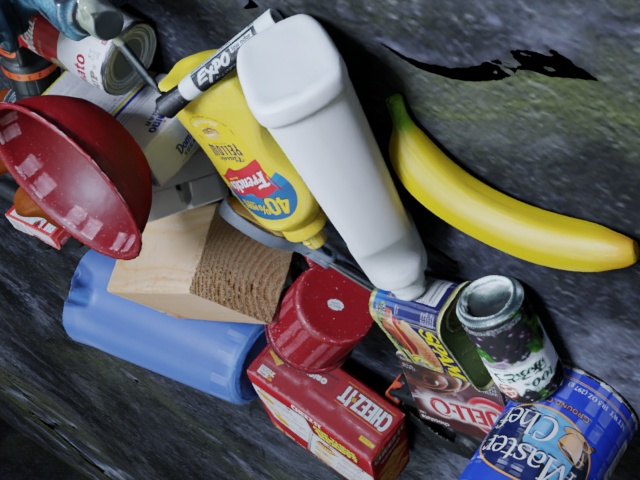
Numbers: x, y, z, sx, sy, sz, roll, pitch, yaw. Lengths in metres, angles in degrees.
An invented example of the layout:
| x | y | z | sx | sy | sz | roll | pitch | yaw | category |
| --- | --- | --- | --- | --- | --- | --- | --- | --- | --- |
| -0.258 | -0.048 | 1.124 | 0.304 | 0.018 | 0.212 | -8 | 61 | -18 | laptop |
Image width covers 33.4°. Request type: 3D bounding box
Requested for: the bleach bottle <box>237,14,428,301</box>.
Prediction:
| x | y | z | sx | sy | sz | roll | pitch | yaw | category |
| --- | --- | --- | --- | --- | --- | --- | --- | --- | --- |
| 0.026 | -0.037 | 0.773 | 0.250 | 0.068 | 0.102 | 59 | -173 | -41 | bleach bottle |

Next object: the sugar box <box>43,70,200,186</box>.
| x | y | z | sx | sy | sz | roll | pitch | yaw | category |
| --- | --- | --- | --- | --- | --- | --- | --- | --- | --- |
| -0.174 | -0.106 | 0.929 | 0.176 | 0.093 | 0.048 | 20 | 151 | 37 | sugar box |

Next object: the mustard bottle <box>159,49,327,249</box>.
| x | y | z | sx | sy | sz | roll | pitch | yaw | category |
| --- | --- | --- | --- | --- | --- | --- | --- | --- | --- |
| -0.046 | -0.064 | 0.863 | 0.096 | 0.058 | 0.191 | 4 | 139 | 43 | mustard bottle |

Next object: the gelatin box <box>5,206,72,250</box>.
| x | y | z | sx | sy | sz | roll | pitch | yaw | category |
| --- | --- | --- | --- | --- | --- | --- | --- | --- | --- |
| -0.322 | -0.035 | 1.285 | 0.089 | 0.073 | 0.030 | 22 | 151 | 33 | gelatin box |

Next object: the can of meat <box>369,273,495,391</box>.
| x | y | z | sx | sy | sz | roll | pitch | yaw | category |
| --- | --- | --- | --- | --- | --- | --- | --- | --- | --- |
| 0.100 | 0.071 | 0.892 | 0.084 | 0.057 | 0.102 | 15 | 151 | 47 | can of meat |

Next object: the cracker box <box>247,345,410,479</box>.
| x | y | z | sx | sy | sz | roll | pitch | yaw | category |
| --- | --- | --- | --- | --- | --- | --- | --- | --- | --- |
| 0.016 | 0.197 | 1.181 | 0.164 | 0.072 | 0.213 | 34 | 163 | 19 | cracker box |

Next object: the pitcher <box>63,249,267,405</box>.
| x | y | z | sx | sy | sz | roll | pitch | yaw | category |
| --- | --- | --- | --- | --- | --- | --- | --- | --- | --- |
| -0.161 | 0.097 | 1.238 | 0.243 | 0.149 | 0.145 | 21 | 138 | 25 | pitcher |

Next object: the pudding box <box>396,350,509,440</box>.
| x | y | z | sx | sy | sz | roll | pitch | yaw | category |
| --- | --- | --- | --- | --- | --- | --- | --- | --- | --- |
| 0.133 | 0.137 | 0.970 | 0.114 | 0.039 | 0.090 | 15 | 138 | 43 | pudding box |

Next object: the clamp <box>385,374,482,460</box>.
| x | y | z | sx | sy | sz | roll | pitch | yaw | category |
| --- | --- | --- | --- | --- | --- | --- | --- | --- | --- |
| 0.157 | 0.193 | 1.049 | 0.210 | 0.036 | 0.164 | 33 | 155 | 19 | clamp |

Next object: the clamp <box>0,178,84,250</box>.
| x | y | z | sx | sy | sz | roll | pitch | yaw | category |
| --- | --- | --- | --- | --- | --- | --- | --- | --- | --- |
| -0.343 | -0.019 | 1.384 | 0.172 | 0.039 | 0.120 | 18 | 152 | 38 | clamp |

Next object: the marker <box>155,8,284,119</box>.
| x | y | z | sx | sy | sz | roll | pitch | yaw | category |
| --- | --- | --- | --- | --- | --- | --- | --- | --- | --- |
| -0.074 | -0.124 | 0.765 | 0.121 | 0.020 | 0.020 | -33 | 111 | 27 | marker |

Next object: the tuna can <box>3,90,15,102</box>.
| x | y | z | sx | sy | sz | roll | pitch | yaw | category |
| --- | --- | --- | --- | --- | --- | --- | --- | --- | --- |
| -0.272 | -0.118 | 1.054 | 0.086 | 0.086 | 0.034 | 36 | 154 | 6 | tuna can |

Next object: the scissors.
| x | y | z | sx | sy | sz | roll | pitch | yaw | category |
| --- | --- | --- | --- | --- | --- | --- | --- | --- | --- |
| -0.006 | 0.001 | 0.958 | 0.201 | 0.016 | 0.096 | 26 | -156 | -28 | scissors |

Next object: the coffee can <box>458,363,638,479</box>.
| x | y | z | sx | sy | sz | roll | pitch | yaw | category |
| --- | --- | --- | --- | --- | --- | --- | --- | --- | --- |
| 0.182 | 0.185 | 0.874 | 0.103 | 0.140 | 0.103 | 31 | 155 | 16 | coffee can |

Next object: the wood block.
| x | y | z | sx | sy | sz | roll | pitch | yaw | category |
| --- | --- | --- | --- | --- | --- | --- | --- | --- | --- |
| -0.121 | 0.025 | 1.050 | 0.090 | 0.090 | 0.206 | 23 | 166 | -28 | wood block |

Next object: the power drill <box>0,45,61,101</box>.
| x | y | z | sx | sy | sz | roll | pitch | yaw | category |
| --- | --- | --- | --- | --- | --- | --- | --- | --- | --- |
| -0.319 | -0.202 | 0.990 | 0.188 | 0.057 | 0.184 | 26 | 141 | 23 | power drill |

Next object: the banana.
| x | y | z | sx | sy | sz | roll | pitch | yaw | category |
| --- | --- | --- | --- | --- | --- | --- | --- | --- | --- |
| 0.119 | -0.024 | 0.727 | 0.198 | 0.037 | 0.070 | 33 | 155 | 14 | banana |

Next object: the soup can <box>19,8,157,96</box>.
| x | y | z | sx | sy | sz | roll | pitch | yaw | category |
| --- | --- | --- | --- | --- | --- | --- | --- | --- | --- |
| -0.194 | -0.170 | 0.877 | 0.102 | 0.068 | 0.068 | 30 | 155 | 17 | soup can |

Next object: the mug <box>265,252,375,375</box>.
| x | y | z | sx | sy | sz | roll | pitch | yaw | category |
| --- | --- | --- | --- | --- | --- | --- | --- | --- | --- |
| 0.000 | 0.059 | 0.996 | 0.117 | 0.093 | 0.082 | 71 | 156 | 16 | mug |

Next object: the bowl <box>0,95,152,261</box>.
| x | y | z | sx | sy | sz | roll | pitch | yaw | category |
| --- | --- | --- | --- | --- | --- | --- | --- | --- | --- |
| -0.186 | -0.060 | 0.845 | 0.162 | 0.055 | 0.162 | 31 | 151 | 19 | bowl |
